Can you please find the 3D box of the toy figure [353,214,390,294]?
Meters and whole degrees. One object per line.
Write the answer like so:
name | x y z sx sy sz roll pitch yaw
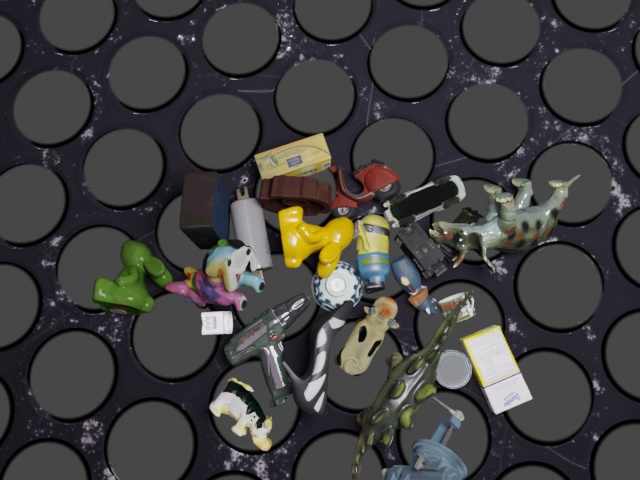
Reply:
toy figure | 0.124 0.030 1.249 0.089 0.082 0.180 -2 73 -18

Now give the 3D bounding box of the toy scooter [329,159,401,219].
toy scooter | 0.093 -0.136 1.280 0.184 0.075 0.135 -27 80 2

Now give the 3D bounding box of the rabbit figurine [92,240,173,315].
rabbit figurine | -0.428 0.078 1.237 0.159 0.121 0.170 4 66 4

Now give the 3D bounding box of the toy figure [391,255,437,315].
toy figure | 0.218 0.107 1.239 0.064 0.058 0.154 -34 98 -28

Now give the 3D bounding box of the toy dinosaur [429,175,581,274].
toy dinosaur | 0.457 -0.037 1.228 0.405 0.131 0.192 -10 113 -22

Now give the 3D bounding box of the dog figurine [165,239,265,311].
dog figurine | -0.249 0.078 1.195 0.219 0.191 0.108 4 38 27

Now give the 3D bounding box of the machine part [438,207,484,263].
machine part | 0.325 -0.019 1.273 0.084 0.039 0.139 40 86 12

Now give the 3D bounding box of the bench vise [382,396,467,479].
bench vise | 0.235 0.465 1.147 0.129 0.223 0.240 41 54 2

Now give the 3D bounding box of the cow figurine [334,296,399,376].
cow figurine | 0.106 0.211 1.196 0.085 0.127 0.195 32 85 3

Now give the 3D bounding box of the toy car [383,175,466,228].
toy car | 0.247 -0.092 1.278 0.202 0.056 0.073 -23 87 -1

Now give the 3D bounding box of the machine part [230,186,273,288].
machine part | -0.161 -0.009 1.261 0.079 0.079 0.243 -11 80 -1

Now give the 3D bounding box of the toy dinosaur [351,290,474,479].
toy dinosaur | 0.188 0.308 1.143 0.105 0.198 0.471 30 84 3

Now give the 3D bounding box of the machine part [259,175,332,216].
machine part | -0.054 -0.101 1.229 0.179 0.179 0.056 4 79 2

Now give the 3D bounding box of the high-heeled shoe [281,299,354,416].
high-heeled shoe | 0.025 0.254 1.168 0.249 0.086 0.145 -41 94 -23

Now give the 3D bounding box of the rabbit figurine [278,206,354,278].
rabbit figurine | -0.003 -0.004 1.218 0.173 0.121 0.162 -10 57 -10

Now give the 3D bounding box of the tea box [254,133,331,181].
tea box | -0.063 -0.185 1.278 0.170 0.098 0.068 -18 81 -4

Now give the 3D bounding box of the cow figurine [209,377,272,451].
cow figurine | -0.160 0.390 1.205 0.167 0.068 0.098 38 77 6

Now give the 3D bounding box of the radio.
radio | -0.250 -0.061 1.196 0.073 0.229 0.131 1 77 -2

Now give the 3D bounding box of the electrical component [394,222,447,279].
electrical component | 0.232 0.028 1.229 0.058 0.115 0.134 -38 83 0

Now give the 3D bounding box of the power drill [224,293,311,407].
power drill | -0.086 0.256 1.217 0.232 0.086 0.207 -27 86 -4
